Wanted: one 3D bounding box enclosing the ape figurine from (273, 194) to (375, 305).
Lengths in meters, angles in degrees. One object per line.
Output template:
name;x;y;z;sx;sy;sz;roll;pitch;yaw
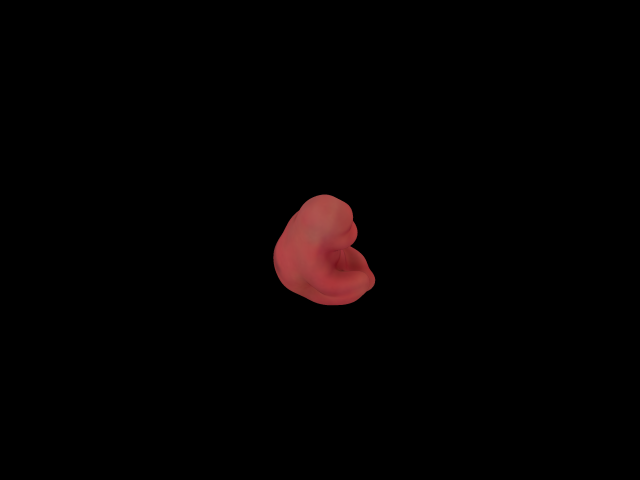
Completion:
ape figurine;0.004;0.001;0.400;0.076;0.092;0.078;0;65;0
